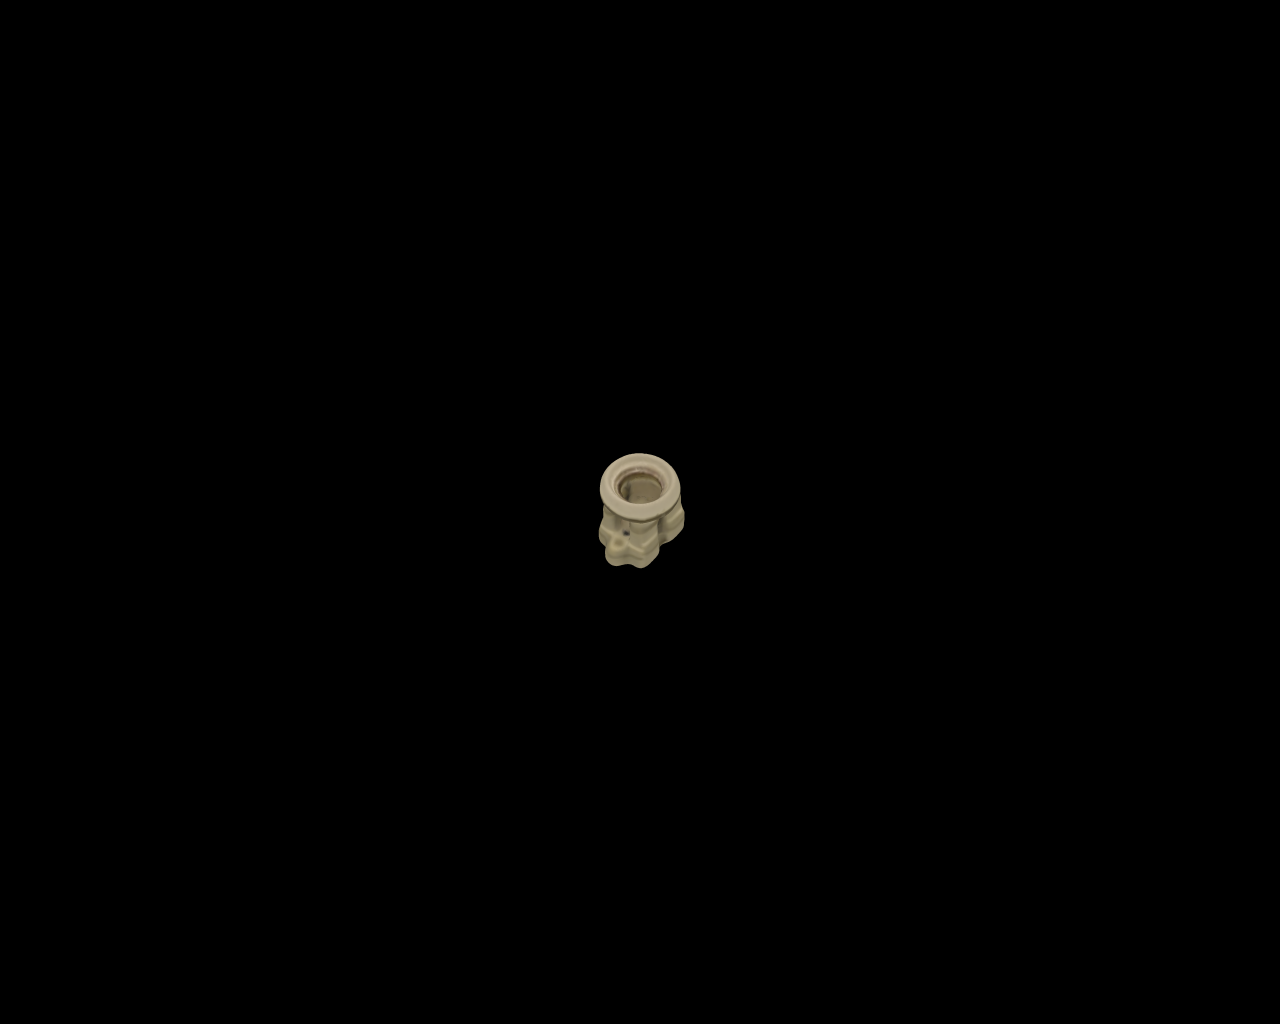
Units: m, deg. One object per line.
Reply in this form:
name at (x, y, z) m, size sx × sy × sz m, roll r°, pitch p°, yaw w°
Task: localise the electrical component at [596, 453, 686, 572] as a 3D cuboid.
electrical component at (0.001, -0.003, 0.650) m, size 0.048 × 0.066 × 0.055 m, roll 32°, pitch -32°, yaw 22°
